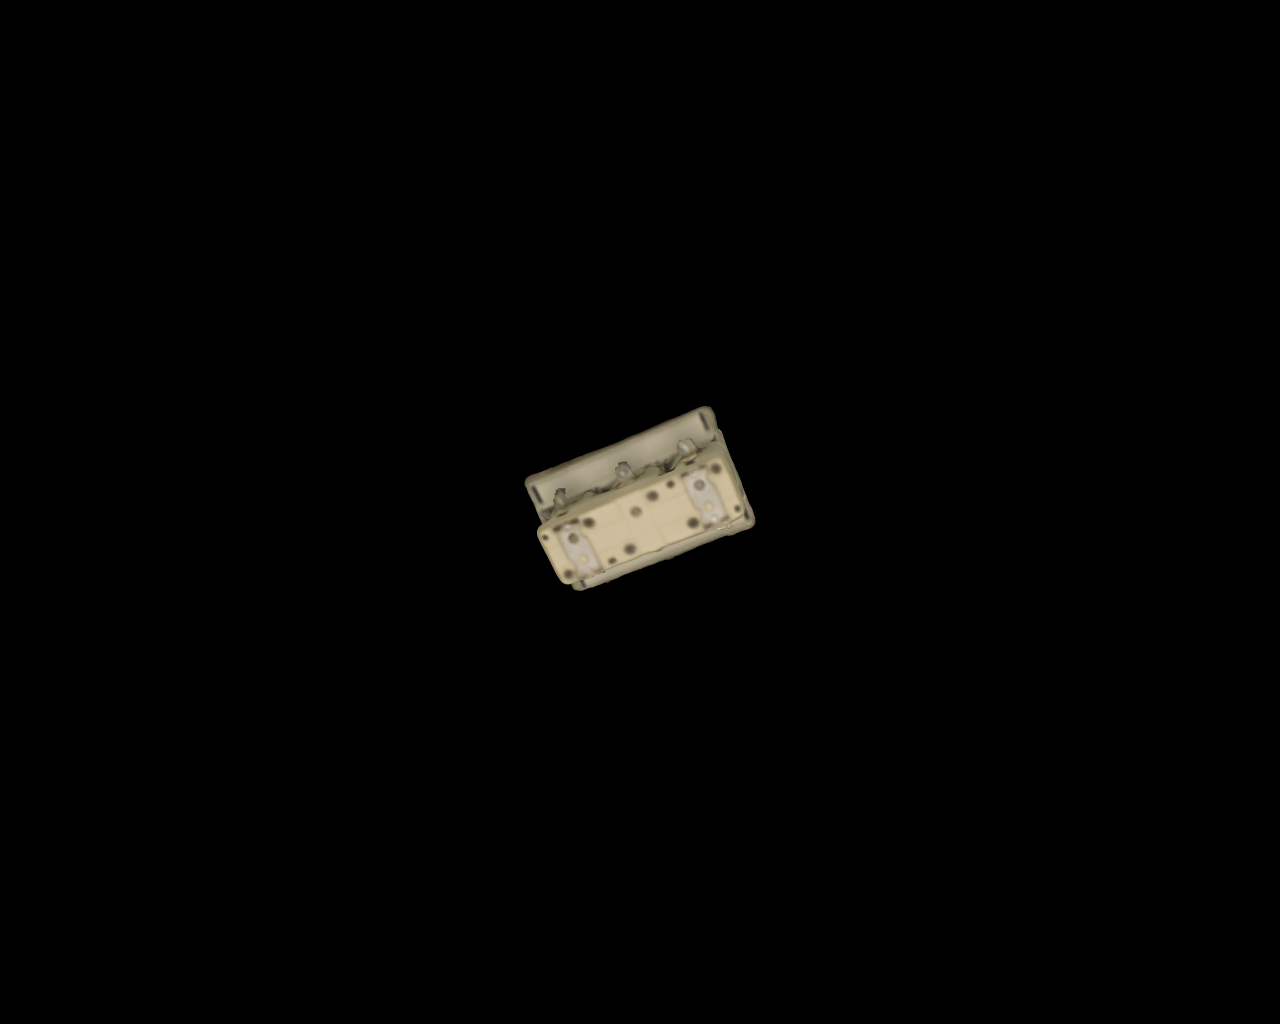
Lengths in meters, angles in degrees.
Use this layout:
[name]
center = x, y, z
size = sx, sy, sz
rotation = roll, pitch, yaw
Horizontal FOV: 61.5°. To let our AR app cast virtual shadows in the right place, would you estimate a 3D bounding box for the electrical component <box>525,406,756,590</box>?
[electrical component]
center = 0.001, -0.003, 0.650
size = 0.121, 0.078, 0.063
rotation = -21, 18, 7
